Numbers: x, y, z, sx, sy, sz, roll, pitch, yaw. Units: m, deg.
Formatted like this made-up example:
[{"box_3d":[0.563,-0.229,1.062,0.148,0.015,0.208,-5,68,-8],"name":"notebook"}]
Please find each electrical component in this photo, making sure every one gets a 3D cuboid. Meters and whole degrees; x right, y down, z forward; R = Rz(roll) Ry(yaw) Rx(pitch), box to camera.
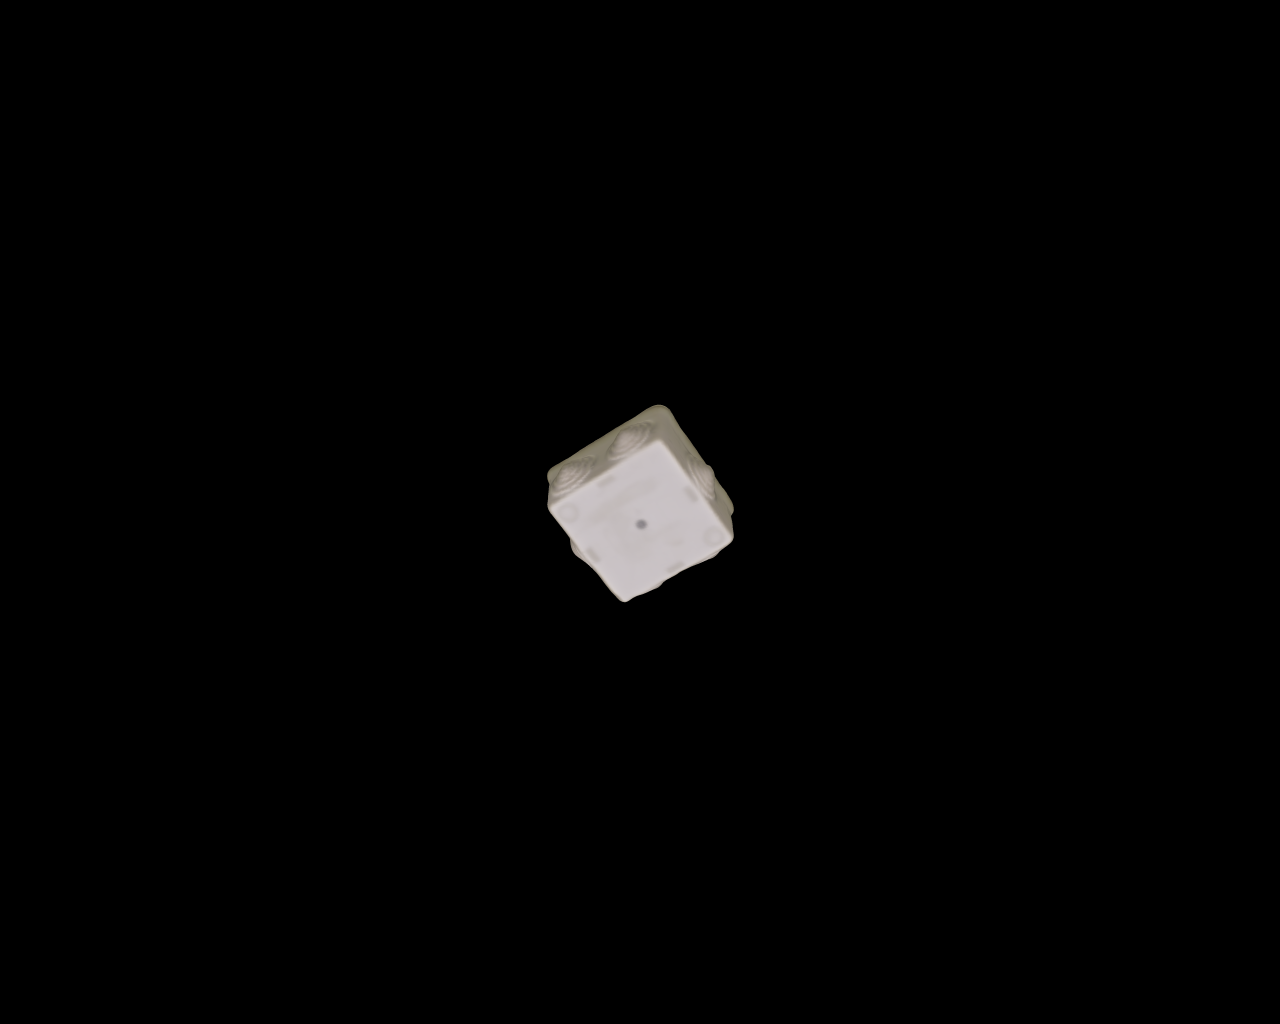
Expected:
[{"box_3d":[0.001,-0.003,0.650,0.099,0.099,0.048,-30,23,14],"name":"electrical component"}]
